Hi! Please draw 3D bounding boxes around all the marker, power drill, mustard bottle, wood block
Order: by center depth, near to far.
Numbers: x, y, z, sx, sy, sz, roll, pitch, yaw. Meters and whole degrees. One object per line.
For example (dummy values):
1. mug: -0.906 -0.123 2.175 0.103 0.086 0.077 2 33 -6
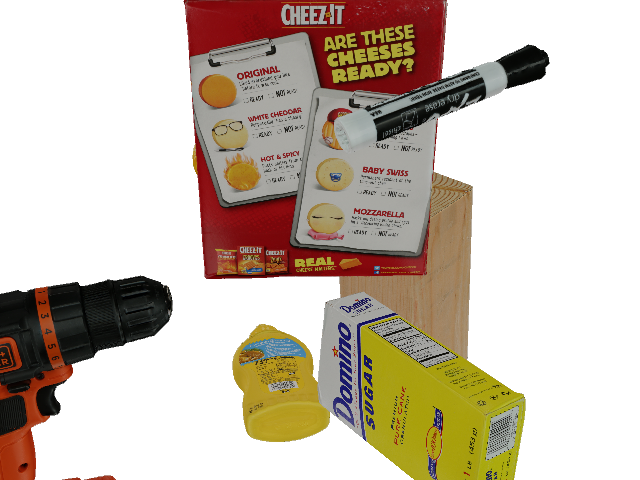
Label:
1. marker: 0.064 -0.073 0.544 0.121 0.020 0.020 -23 6 -16
2. power drill: -0.177 0.118 0.703 0.184 0.188 0.057 -12 25 -8
3. wood block: 0.079 0.043 0.991 0.091 0.206 0.090 24 41 36
4. mustard bottle: -0.054 0.157 1.260 0.096 0.058 0.192 -8 30 -9

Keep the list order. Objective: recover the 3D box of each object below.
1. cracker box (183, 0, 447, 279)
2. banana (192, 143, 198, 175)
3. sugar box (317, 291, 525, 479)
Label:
1. cracker box: -0.003 -0.077 0.737 0.164 0.214 0.072 -1 34 -1
2. banana: -0.065 -0.103 1.041 0.070 0.037 0.197 42 34 23
3. sugar box: 0.066 0.115 0.771 0.048 0.093 0.176 -15 30 -37
